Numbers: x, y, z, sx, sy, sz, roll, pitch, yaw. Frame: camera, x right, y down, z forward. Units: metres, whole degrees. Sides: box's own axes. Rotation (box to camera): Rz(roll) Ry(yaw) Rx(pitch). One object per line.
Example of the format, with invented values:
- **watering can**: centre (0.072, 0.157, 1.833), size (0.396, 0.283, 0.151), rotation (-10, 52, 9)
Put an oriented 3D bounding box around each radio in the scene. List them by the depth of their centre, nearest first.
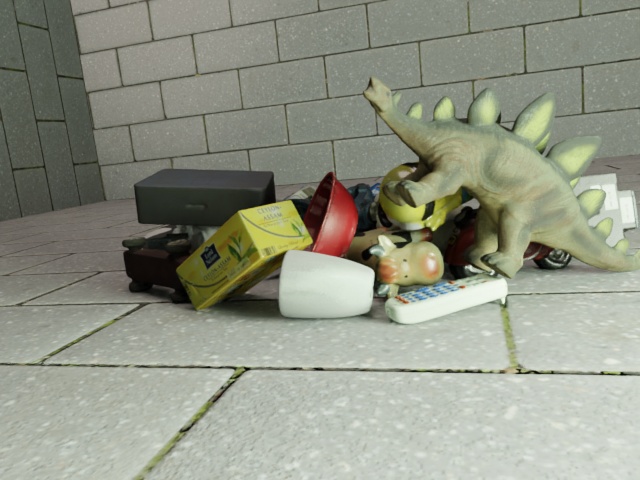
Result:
- **radio**: centre (-0.195, -0.078, 0.953), size (0.230, 0.073, 0.131), rotation (3, 21, 5)

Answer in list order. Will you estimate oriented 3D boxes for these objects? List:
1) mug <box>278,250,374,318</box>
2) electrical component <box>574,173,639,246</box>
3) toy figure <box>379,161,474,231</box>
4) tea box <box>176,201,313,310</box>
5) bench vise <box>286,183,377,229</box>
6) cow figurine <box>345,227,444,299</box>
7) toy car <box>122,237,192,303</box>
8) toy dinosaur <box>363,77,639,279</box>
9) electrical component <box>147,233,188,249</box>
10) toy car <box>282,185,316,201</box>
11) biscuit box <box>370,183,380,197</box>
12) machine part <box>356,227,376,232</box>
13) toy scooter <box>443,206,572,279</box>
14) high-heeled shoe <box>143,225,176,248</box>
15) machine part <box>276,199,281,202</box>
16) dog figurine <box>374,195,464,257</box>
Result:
- **mug**: centre (0.012, 0.056, 0.650), size (0.107, 0.080, 0.109), rotation (6, 4, 10)
- **electrical component**: centre (0.397, -0.038, 0.799), size (0.134, 0.114, 0.058), rotation (-4, -3, 9)
- **toy figure**: centre (0.158, -0.078, 0.720), size (0.180, 0.089, 0.082), rotation (-29, 15, -20)
- **tea box**: centre (-0.103, 0.022, 0.710), size (0.169, 0.068, 0.098), rotation (-37, -13, 38)
- **bench vise**: centre (-0.004, -0.012, 0.923), size (0.224, 0.128, 0.240), rotation (10, 34, 33)
- **cow figurine**: centre (0.093, 0.025, 0.730), size (0.127, 0.085, 0.195), rotation (-14, 9, -27)
- **toy car**: centre (-0.248, 0.041, 0.833), size (0.053, 0.089, 0.202), rotation (-18, 14, -42)
- **toy dinosaur**: centre (0.239, -0.053, 0.634), size (0.471, 0.198, 0.105), rotation (34, 2, -22)
- **electrical component**: centre (-0.273, 0.032, 0.950), size (0.048, 0.074, 0.119), rotation (-3, 13, 14)
- **toy car**: centre (-0.038, -0.074, 1.230), size (0.109, 0.103, 0.161), rotation (46, 36, 16)
- **biscuit box**: centre (0.168, -0.045, 0.972), size (0.203, 0.062, 0.059), rotation (21, 38, 34)
- **machine part**: centre (0.033, -0.034, 1.105), size (0.179, 0.056, 0.179), rotation (-8, 20, 3)
- **toy scooter**: centre (0.256, -0.019, 0.735), size (0.184, 0.135, 0.075), rotation (-8, 12, -6)
- **high-heeled shoe**: centre (-0.275, -0.005, 1.152), size (0.249, 0.086, 0.145), rotation (-17, 18, -32)
- **machine part**: centre (-0.137, -0.066, 1.283), size (0.243, 0.079, 0.079), rotation (10, -2, -39)
- **dog figurine**: centre (0.200, -0.035, 0.853), size (0.190, 0.121, 0.172), rotation (-8, 49, -28)
